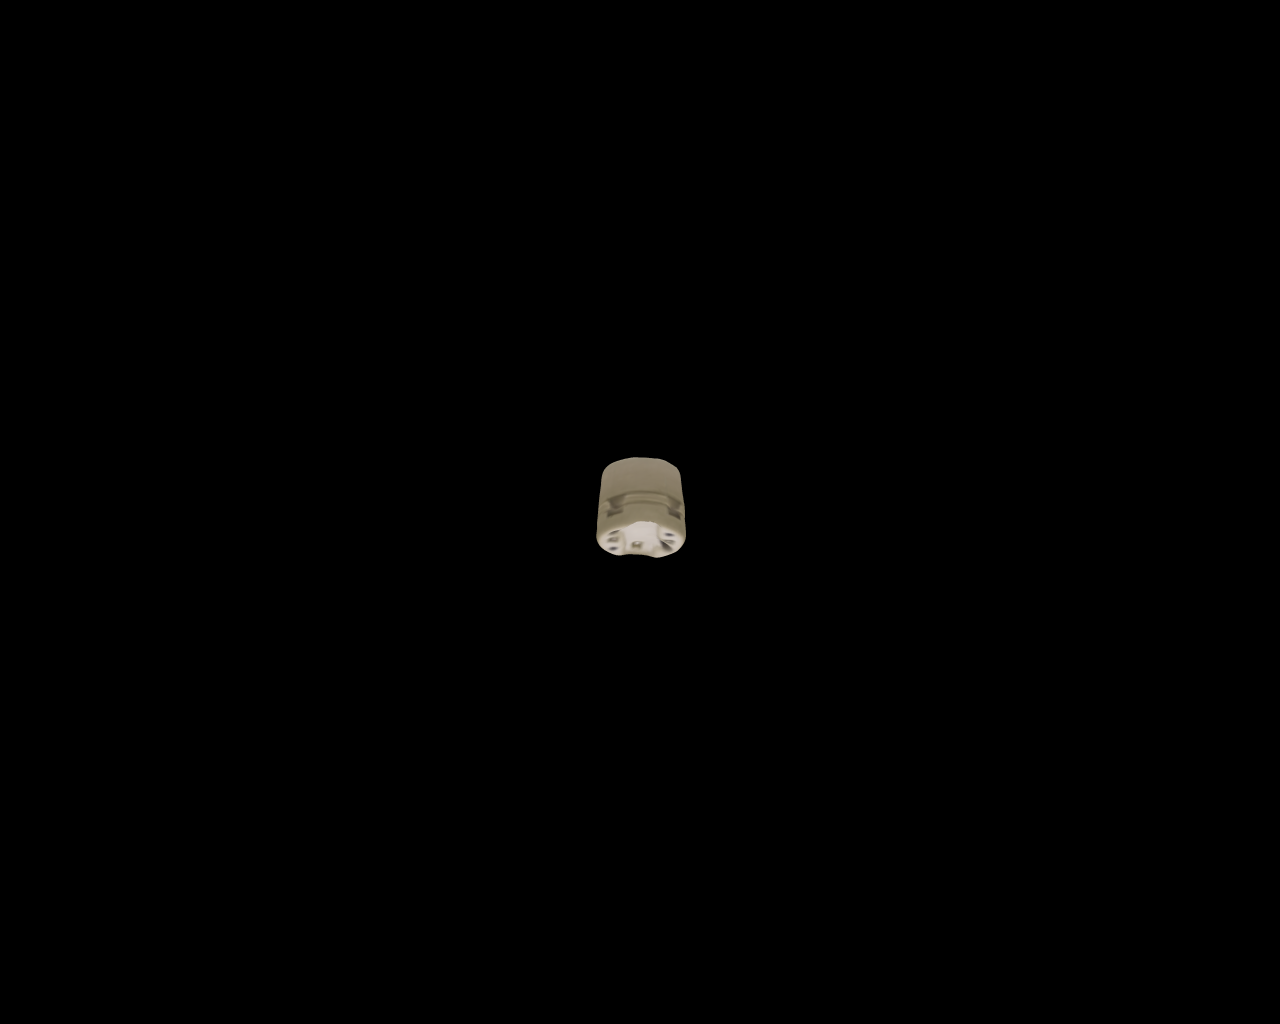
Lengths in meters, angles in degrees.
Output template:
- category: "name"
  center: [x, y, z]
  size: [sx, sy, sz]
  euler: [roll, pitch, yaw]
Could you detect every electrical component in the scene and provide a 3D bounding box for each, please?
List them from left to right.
- category: "electrical component"
  center: [0.001, -0.003, 0.650]
  size: [0.055, 0.047, 0.055]
  euler: [0, -26, 0]
